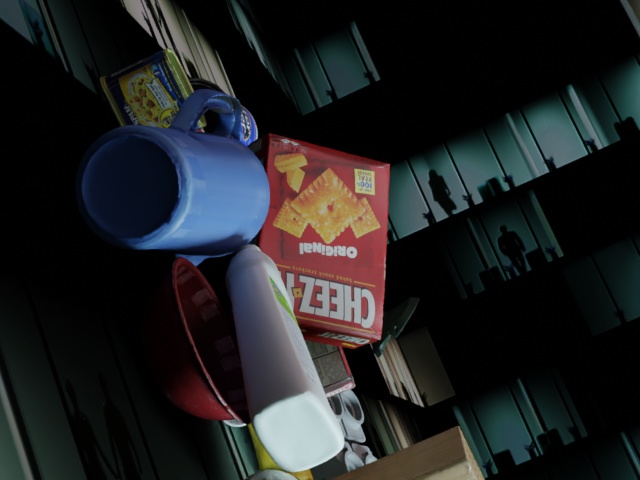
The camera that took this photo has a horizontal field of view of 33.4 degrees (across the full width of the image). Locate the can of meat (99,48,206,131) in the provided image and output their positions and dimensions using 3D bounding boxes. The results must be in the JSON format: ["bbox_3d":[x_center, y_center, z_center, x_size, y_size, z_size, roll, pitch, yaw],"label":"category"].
[{"bbox_3d":[-0.185,-0.154,1.194,0.057,0.084,0.102,-73,138,-79],"label":"can of meat"}]

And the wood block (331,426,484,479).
[{"bbox_3d":[0.073,0.287,1.121,0.090,0.206,0.091,-78,143,-79],"label":"wood block"}]

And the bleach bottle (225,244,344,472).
[{"bbox_3d":[-0.046,0.095,1.023,0.251,0.068,0.102,-110,174,-52],"label":"bleach bottle"}]

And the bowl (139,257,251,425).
[{"bbox_3d":[-0.116,0.099,0.956,0.162,0.055,0.162,-25,90,-83],"label":"bowl"}]

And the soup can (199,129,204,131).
[{"bbox_3d":[-0.181,-0.145,1.264,0.068,0.068,0.102,-13,78,-83],"label":"soup can"}]

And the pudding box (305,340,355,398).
[{"bbox_3d":[-0.026,0.147,1.243,0.039,0.113,0.090,66,3,-62],"label":"pudding box"}]

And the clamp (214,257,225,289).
[{"bbox_3d":[-0.129,-0.016,1.326,0.164,0.036,0.210,-105,174,-63],"label":"clamp"}]

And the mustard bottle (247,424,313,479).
[{"bbox_3d":[-0.049,0.194,1.137,0.096,0.058,0.192,57,11,-62],"label":"mustard bottle"}]

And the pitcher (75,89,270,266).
[{"bbox_3d":[-0.136,-0.057,1.020,0.149,0.145,0.242,65,10,4],"label":"pitcher"}]

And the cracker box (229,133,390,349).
[{"bbox_3d":[-0.008,0.001,1.202,0.072,0.164,0.213,-28,-126,57],"label":"cracker box"}]

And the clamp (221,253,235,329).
[{"bbox_3d":[-0.083,0.044,1.243,0.120,0.039,0.171,-9,92,-63],"label":"clamp"}]

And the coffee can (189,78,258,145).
[{"bbox_3d":[-0.146,-0.146,1.389,0.140,0.103,0.103,23,43,-80],"label":"coffee can"}]
